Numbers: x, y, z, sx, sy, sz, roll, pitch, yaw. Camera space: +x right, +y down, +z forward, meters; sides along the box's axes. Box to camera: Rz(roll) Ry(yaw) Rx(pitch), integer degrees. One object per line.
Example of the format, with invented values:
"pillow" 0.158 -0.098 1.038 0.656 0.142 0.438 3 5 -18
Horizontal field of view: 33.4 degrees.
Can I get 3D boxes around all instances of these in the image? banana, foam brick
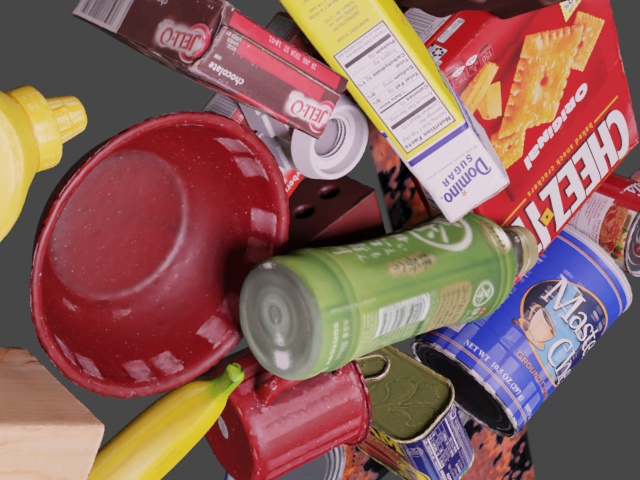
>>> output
"banana" -0.124 0.138 0.610 0.197 0.037 0.069 -42 165 -13
"foam brick" -0.004 0.001 0.669 0.078 0.053 0.051 -39 133 -25

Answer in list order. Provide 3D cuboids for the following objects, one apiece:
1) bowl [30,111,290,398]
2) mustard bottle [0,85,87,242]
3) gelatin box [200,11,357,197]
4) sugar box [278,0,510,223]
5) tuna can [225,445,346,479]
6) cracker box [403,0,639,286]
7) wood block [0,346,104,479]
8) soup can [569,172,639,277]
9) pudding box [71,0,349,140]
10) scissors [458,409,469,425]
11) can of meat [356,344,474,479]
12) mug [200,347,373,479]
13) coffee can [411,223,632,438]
"bowl" -0.095 0.001 0.578 0.161 0.055 0.162 -22 125 -35
"mustard bottle" -0.189 -0.027 0.468 0.191 0.058 0.096 -26 109 -33
"gelatin box" -0.022 -0.077 0.626 0.089 0.030 0.073 -53 137 -8
"sugar box" 0.032 -0.100 0.570 0.048 0.093 0.176 -37 112 15
"tuna can" -0.025 0.163 0.748 0.085 0.034 0.086 -22 125 -35
"cracker box" 0.135 -0.095 0.738 0.164 0.072 0.213 -46 136 -15
"wood block" -0.218 0.103 0.487 0.205 0.091 0.090 10 105 -47
"soup can" 0.218 -0.021 0.834 0.068 0.102 0.068 -21 124 -35
"pudding box" -0.054 -0.095 0.523 0.089 0.114 0.039 25 96 -47
"scissors" 0.150 0.123 0.909 0.096 0.016 0.202 20 96 -46
"can of meat" 0.056 0.125 0.757 0.057 0.102 0.084 -45 137 -19
"mug" -0.023 0.099 0.665 0.081 0.093 0.117 -22 164 -29
"coffee can" 0.153 0.065 0.814 0.140 0.103 0.102 -45 135 -15
